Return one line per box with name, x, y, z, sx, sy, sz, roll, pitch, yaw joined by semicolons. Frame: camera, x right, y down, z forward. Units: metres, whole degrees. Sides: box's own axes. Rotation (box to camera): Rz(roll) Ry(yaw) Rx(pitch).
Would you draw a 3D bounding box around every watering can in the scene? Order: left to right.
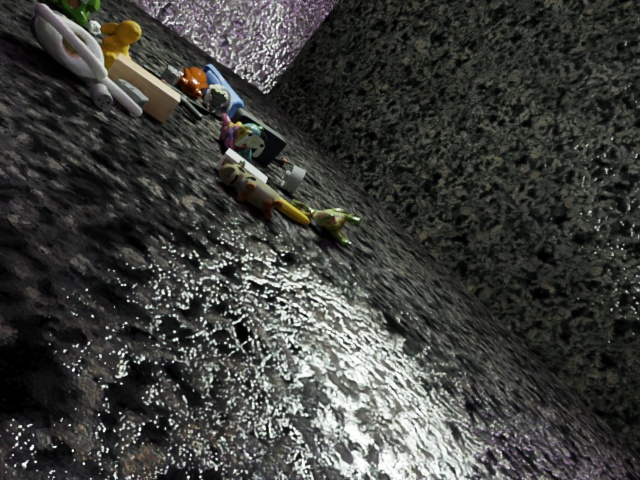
watering can;-0.613;-0.468;1.335;0.227;0.105;0.341;36;-12;34

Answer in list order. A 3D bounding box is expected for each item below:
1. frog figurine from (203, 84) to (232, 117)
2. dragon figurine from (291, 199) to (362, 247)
frog figurine;-0.439;-0.598;2.218;0.123;0.136;0.160;-17;10;-8
dragon figurine;0.006;-0.093;1.846;0.241;0.122;0.413;29;3;-18
